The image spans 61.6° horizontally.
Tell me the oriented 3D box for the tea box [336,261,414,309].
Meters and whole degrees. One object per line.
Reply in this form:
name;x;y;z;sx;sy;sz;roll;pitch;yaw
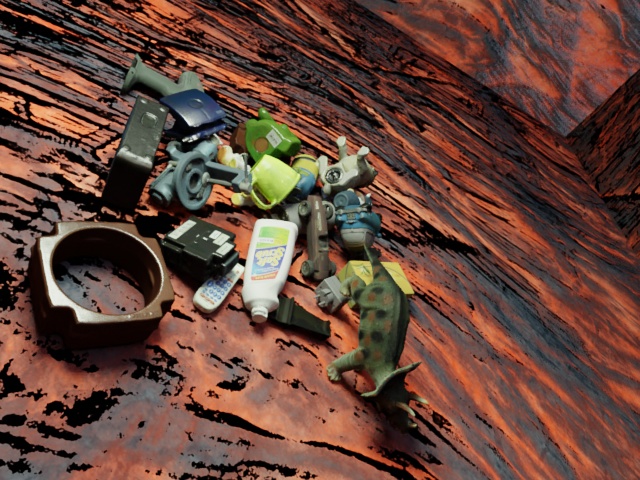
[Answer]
tea box;0.133;0.108;1.291;0.169;0.068;0.098;3;49;-41

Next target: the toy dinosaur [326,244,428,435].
toy dinosaur;0.124;0.169;1.072;0.131;0.192;0.405;22;62;-38

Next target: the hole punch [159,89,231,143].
hole punch;-0.282;-0.277;1.196;0.116;0.092;0.142;19;34;34

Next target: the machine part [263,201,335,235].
machine part;-0.039;-0.051;1.296;0.243;0.079;0.079;-10;59;-48

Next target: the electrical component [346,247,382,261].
electrical component;0.117;0.046;1.366;0.102;0.045;0.078;-7;85;-42

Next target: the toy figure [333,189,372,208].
toy figure;0.088;-0.098;1.385;0.058;0.064;0.154;42;20;21

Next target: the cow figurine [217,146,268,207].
cow figurine;-0.181;-0.156;1.286;0.098;0.068;0.167;1;54;-48

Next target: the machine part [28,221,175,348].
machine part;-0.356;0.070;0.878;0.201;0.087;0.201;2;51;-43

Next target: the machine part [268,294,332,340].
machine part;-0.039;0.162;1.107;0.139;0.039;0.084;28;32;-14

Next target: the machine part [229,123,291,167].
machine part;-0.155;-0.230;1.399;0.179;0.056;0.179;24;40;-22

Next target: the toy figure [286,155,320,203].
toy figure;-0.050;-0.164;1.404;0.089;0.082;0.180;39;38;-7

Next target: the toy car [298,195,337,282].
toy car;-0.003;-0.004;1.234;0.089;0.053;0.202;5;80;-42

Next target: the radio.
radio;-0.371;-0.181;1.089;0.073;0.131;0.230;20;40;-24

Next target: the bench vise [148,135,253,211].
bench vise;-0.236;-0.141;1.139;0.241;0.128;0.224;13;36;24

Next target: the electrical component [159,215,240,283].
electrical component;-0.227;0.020;1.040;0.134;0.058;0.115;25;37;13

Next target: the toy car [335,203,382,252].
toy car;0.093;-0.024;1.297;0.161;0.109;0.103;40;47;-71

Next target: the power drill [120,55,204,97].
power drill;-0.375;-0.357;1.318;0.207;0.086;0.232;16;43;-23

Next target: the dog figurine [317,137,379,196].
dog figurine;0.079;-0.161;1.454;0.121;0.172;0.190;42;-6;28

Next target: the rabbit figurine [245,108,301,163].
rabbit figurine;-0.117;-0.241;1.334;0.159;0.121;0.170;43;19;11
